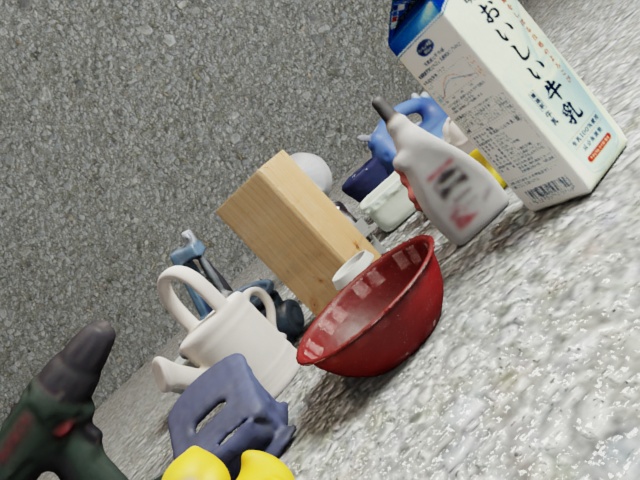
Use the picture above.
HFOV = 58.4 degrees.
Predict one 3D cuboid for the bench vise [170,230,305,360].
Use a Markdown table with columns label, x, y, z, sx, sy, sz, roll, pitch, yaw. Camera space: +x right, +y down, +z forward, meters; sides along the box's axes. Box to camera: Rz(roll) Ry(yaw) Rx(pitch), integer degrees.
| label | x | y | z | sx | sy | sz | roll | pitch | yaw |
| --- | --- | --- | --- | --- | --- | --- | --- | --- | --- |
| bench vise | -0.159 | 0.104 | 0.835 | 0.207 | 0.220 | 0.121 | -42 | 7 | 10 |

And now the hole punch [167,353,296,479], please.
| label | x | y | z | sx | sy | sz | roll | pitch | yaw |
| --- | --- | --- | --- | --- | --- | --- | --- | --- | --- |
| hole punch | -0.088 | 0.174 | 0.539 | 0.108 | 0.091 | 0.101 | -43 | 7 | 1 |

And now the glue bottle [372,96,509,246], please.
| label | x | y | z | sx | sy | sz | roll | pitch | yaw |
| --- | --- | --- | --- | --- | --- | --- | --- | --- | --- |
| glue bottle | 0.112 | -0.080 | 0.589 | 0.078 | 0.173 | 0.037 | -43 | 7 | -2 |

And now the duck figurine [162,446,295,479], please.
| label | x | y | z | sx | sy | sz | roll | pitch | yaw |
| --- | --- | --- | --- | --- | --- | --- | --- | --- | --- |
| duck figurine | -0.069 | 0.181 | 0.401 | 0.077 | 0.086 | 0.105 | -39 | 8 | 29 |

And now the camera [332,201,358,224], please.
| label | x | y | z | sx | sy | sz | roll | pitch | yaw |
| --- | --- | --- | --- | --- | --- | --- | --- | --- | --- |
| camera | 0.009 | 0.004 | 0.993 | 0.137 | 0.101 | 0.143 | -42 | 7 | 8 |

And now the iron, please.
| label | x | y | z | sx | sy | sz | roll | pitch | yaw |
| --- | --- | --- | --- | --- | --- | --- | --- | --- | --- |
| iron | 0.193 | -0.225 | 1.168 | 0.259 | 0.141 | 0.118 | -46 | 7 | -23 |

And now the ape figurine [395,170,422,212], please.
| label | x | y | z | sx | sy | sz | roll | pitch | yaw |
| --- | --- | --- | --- | --- | --- | --- | --- | --- | --- |
| ape figurine | 0.141 | -0.085 | 0.804 | 0.078 | 0.092 | 0.076 | -47 | 8 | -31 |

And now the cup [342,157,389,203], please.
| label | x | y | z | sx | sy | sz | roll | pitch | yaw |
| --- | --- | --- | --- | --- | --- | --- | --- | --- | --- |
| cup | 0.101 | -0.097 | 1.106 | 0.092 | 0.095 | 0.117 | -43 | 7 | -1 |

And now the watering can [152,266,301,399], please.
| label | x | y | z | sx | sy | sz | roll | pitch | yaw |
| --- | --- | --- | --- | --- | --- | --- | --- | --- | --- |
| watering can | -0.123 | 0.113 | 0.684 | 0.101 | 0.194 | 0.173 | -40 | 8 | 27 |

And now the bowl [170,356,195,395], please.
| label | x | y | z | sx | sy | sz | roll | pitch | yaw |
| --- | --- | --- | --- | --- | --- | --- | --- | --- | --- |
| bowl | -0.195 | 0.213 | 0.997 | 0.167 | 0.075 | 0.167 | -42 | 7 | 7 |

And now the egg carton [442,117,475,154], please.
| label | x | y | z | sx | sy | sz | roll | pitch | yaw |
| --- | --- | --- | --- | --- | --- | --- | --- | --- | --- |
| egg carton | 0.262 | -0.198 | 0.899 | 0.150 | 0.069 | 0.107 | -43 | 7 | 6 |

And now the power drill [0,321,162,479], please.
| label | x | y | z | sx | sy | sz | roll | pitch | yaw |
| --- | --- | --- | --- | --- | --- | --- | --- | --- | --- |
| power drill | -0.258 | 0.234 | 0.649 | 0.229 | 0.208 | 0.075 | -43 | 7 | 0 |

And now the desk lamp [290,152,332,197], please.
| label | x | y | z | sx | sy | sz | roll | pitch | yaw |
| --- | --- | --- | --- | --- | --- | --- | --- | --- | --- |
| desk lamp | -0.019 | -0.078 | 1.180 | 0.118 | 0.213 | 0.203 | -41 | 7 | 20 |

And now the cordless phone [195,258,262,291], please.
| label | x | y | z | sx | sy | sz | roll | pitch | yaw |
| --- | --- | --- | --- | --- | --- | --- | --- | --- | --- |
| cordless phone | -0.161 | 0.096 | 1.049 | 0.094 | 0.185 | 0.147 | -48 | 9 | -36 |
